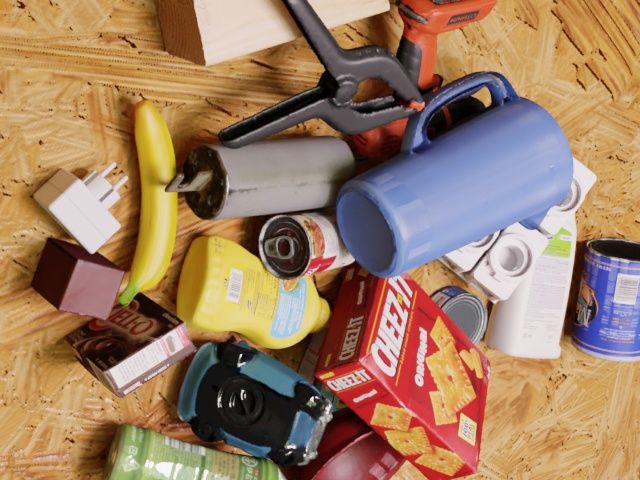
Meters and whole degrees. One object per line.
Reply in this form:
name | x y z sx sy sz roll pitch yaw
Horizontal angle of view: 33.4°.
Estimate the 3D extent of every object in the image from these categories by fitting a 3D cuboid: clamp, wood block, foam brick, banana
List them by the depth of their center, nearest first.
foam brick | -0.228 0.037 1.003 0.052 0.078 0.051 18 94 -37
wood block | -0.046 -0.241 1.017 0.205 0.091 0.090 -22 118 -26
clamp | 0.008 -0.141 1.027 0.209 0.036 0.165 13 119 -38
banana | -0.162 -0.036 1.034 0.069 0.037 0.198 -30 126 -76

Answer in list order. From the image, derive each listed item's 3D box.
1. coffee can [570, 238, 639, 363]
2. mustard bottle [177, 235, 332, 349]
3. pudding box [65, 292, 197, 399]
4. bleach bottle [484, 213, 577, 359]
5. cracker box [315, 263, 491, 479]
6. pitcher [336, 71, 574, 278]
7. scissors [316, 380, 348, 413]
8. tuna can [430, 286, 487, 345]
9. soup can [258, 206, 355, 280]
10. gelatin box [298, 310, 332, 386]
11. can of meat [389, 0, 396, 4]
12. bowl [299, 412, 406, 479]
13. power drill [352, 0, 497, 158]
coffee can | 0.394 0.078 1.417 0.102 0.103 0.140 -6 110 -32
mustard bottle | -0.058 0.064 1.135 0.191 0.058 0.096 19 72 -37
pudding box | -0.184 0.100 1.033 0.090 0.114 0.039 -33 120 -21
bleach bottle | 0.283 0.021 1.349 0.102 0.068 0.251 7 100 -35
cracker box | 0.102 0.143 1.191 0.213 0.072 0.164 46 39 -26
pitcher | 0.135 -0.063 1.115 0.242 0.149 0.145 -25 154 -30
scissors | -0.015 0.191 1.208 0.201 0.016 0.096 -32 134 -7
tuna can | 0.163 0.101 1.313 0.086 0.034 0.086 -12 113 -30
soup can | -0.007 0.001 1.125 0.102 0.069 0.068 -12 115 -53
gelatin box | 0.022 0.129 1.232 0.073 0.030 0.089 17 97 -37
can of meat | 0.099 -0.303 1.114 0.102 0.058 0.084 -27 121 -23
bowl | 0.032 0.252 1.246 0.162 0.055 0.162 -26 144 -21
power drill | 0.128 -0.181 1.145 0.184 0.057 0.188 -18 135 -35
